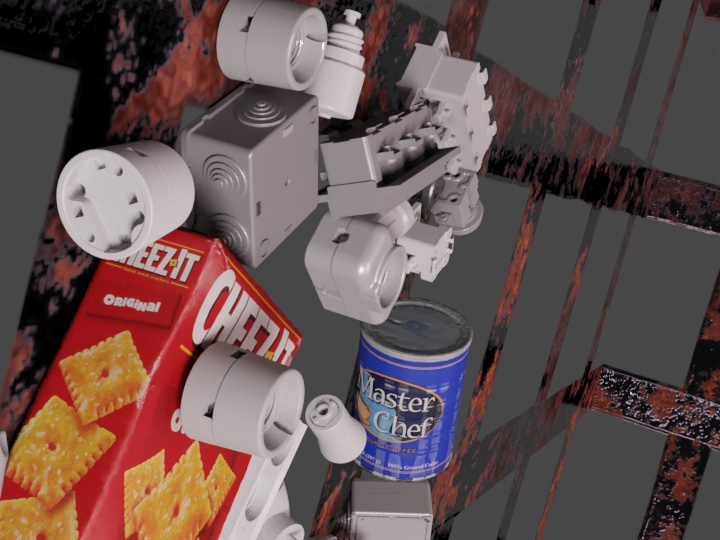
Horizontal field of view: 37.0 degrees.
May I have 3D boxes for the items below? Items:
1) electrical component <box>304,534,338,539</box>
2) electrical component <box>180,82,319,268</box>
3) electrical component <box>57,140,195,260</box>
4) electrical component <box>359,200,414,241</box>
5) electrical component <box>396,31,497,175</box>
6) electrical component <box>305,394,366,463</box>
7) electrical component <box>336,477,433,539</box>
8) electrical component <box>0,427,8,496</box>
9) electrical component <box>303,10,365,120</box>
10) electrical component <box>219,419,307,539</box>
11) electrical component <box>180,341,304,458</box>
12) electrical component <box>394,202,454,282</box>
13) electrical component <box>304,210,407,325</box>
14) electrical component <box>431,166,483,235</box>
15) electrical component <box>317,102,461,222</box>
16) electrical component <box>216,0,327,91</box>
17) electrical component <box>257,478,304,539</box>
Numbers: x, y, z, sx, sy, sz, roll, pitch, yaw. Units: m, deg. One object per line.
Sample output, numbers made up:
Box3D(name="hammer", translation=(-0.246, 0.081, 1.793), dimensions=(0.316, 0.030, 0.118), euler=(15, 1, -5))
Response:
Box3D(name="electrical component", translation=(-0.040, 0.313, 1.013), dimensions=(0.078, 0.057, 0.113), euler=(14, 93, -70))
Box3D(name="electrical component", translation=(-0.065, -0.060, 0.667), dimensions=(0.099, 0.048, 0.099), euler=(-49, 150, -47))
Box3D(name="electrical component", translation=(-0.117, -0.038, 0.546), dimensions=(0.047, 0.055, 0.055), euler=(-36, 139, -63))
Box3D(name="electrical component", translation=(0.018, -0.039, 0.910), dimensions=(0.046, 0.040, 0.040), euler=(-45, 147, -42))
Box3D(name="electrical component", translation=(0.079, -0.139, 0.950), dimensions=(0.078, 0.063, 0.121), euler=(-65, 158, -19))
Box3D(name="electrical component", translation=(-0.023, 0.137, 0.942), dimensions=(0.044, 0.044, 0.065), euler=(-63, 153, -24))
Box3D(name="electrical component", translation=(0.023, 0.249, 1.095), dimensions=(0.061, 0.096, 0.061), euler=(-92, -175, -58))
Box3D(name="electrical component", translation=(-0.187, 0.101, 0.492), dimensions=(0.043, 0.043, 0.062), euler=(-16, 121, -66))
Box3D(name="electrical component", translation=(-0.016, -0.139, 0.741), dimensions=(0.040, 0.040, 0.078), euler=(11, 95, -69))
Box3D(name="electrical component", translation=(-0.094, 0.145, 0.735), dimensions=(0.121, 0.063, 0.078), euler=(-65, 158, -19))
Box3D(name="electrical component", translation=(-0.062, 0.071, 0.580), dimensions=(0.055, 0.047, 0.055), euler=(-48, 145, -50))
Box3D(name="electrical component", translation=(0.047, -0.021, 0.961), dimensions=(0.081, 0.064, 0.042), euler=(-49, 150, -48))
Box3D(name="electrical component", translation=(0.000, 0.000, 0.865), dimensions=(0.053, 0.059, 0.095), euler=(-63, 157, -24))
Box3D(name="electrical component", translation=(0.097, -0.067, 1.080), dimensions=(0.066, 0.048, 0.055), euler=(-62, 149, -26))
Box3D(name="electrical component", translation=(0.018, -0.087, 0.832), dimensions=(0.121, 0.079, 0.063), euler=(-37, 118, -57))
Box3D(name="electrical component", translation=(-0.051, -0.136, 0.642), dimensions=(0.055, 0.047, 0.055), euler=(-51, 151, -44))
Box3D(name="electrical component", translation=(-0.070, 0.199, 0.819), dimensions=(0.043, 0.079, 0.077), euler=(-22, 128, -43))
